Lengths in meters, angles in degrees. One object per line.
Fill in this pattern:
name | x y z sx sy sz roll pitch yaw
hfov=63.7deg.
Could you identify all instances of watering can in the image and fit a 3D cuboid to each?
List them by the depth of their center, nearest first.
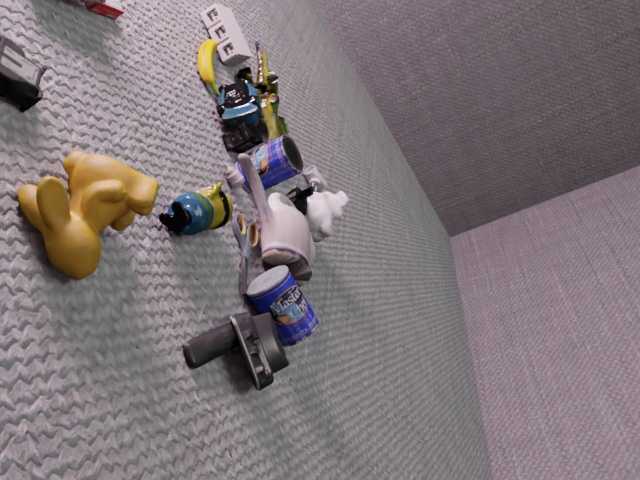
watering can | -0.100 -0.028 1.207 0.341 0.103 0.230 49 29 -44

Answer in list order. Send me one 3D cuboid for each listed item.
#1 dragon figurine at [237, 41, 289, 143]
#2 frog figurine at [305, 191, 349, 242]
dragon figurine | -0.145 -0.386 1.518 0.237 0.122 0.420 68 16 -49
frog figurine | 0.004 -0.071 1.419 0.122 0.158 0.139 20 51 -59
